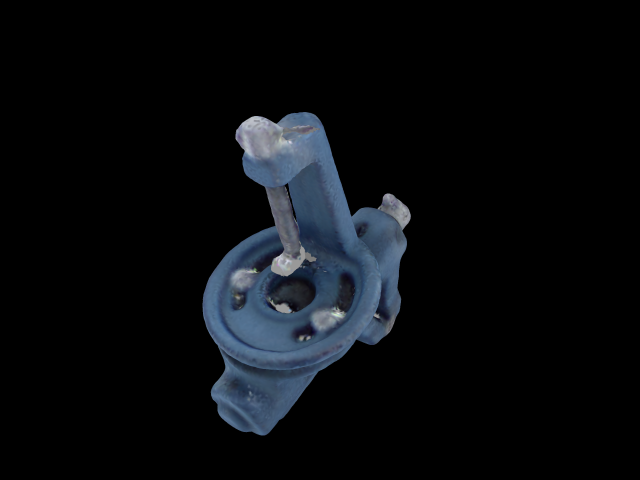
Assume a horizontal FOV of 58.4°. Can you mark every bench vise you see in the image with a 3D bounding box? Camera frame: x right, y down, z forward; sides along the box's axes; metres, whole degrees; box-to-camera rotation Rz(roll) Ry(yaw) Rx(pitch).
[{"bbox_3d":[-0.008,-0.001,0.403,0.121,0.220,0.208,10,35,16],"label":"bench vise"}]
